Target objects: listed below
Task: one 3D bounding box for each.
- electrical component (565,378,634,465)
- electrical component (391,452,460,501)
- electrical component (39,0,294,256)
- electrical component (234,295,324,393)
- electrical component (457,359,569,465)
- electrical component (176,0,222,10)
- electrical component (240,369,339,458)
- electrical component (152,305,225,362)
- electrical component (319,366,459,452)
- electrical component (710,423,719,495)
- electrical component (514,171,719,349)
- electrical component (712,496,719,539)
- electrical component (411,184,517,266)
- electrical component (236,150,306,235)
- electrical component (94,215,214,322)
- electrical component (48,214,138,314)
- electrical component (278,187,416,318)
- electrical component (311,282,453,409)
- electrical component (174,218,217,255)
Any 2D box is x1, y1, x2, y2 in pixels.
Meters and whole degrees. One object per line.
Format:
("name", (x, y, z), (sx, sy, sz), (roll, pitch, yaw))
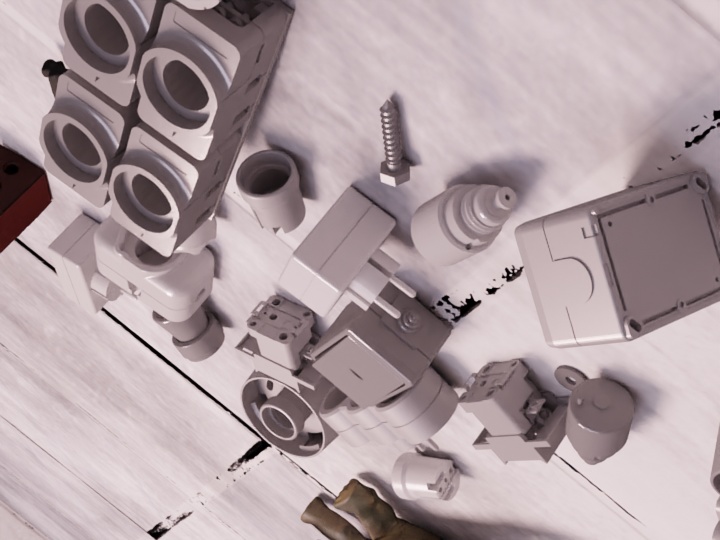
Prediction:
("electrical component", (0.152, 0.102, 0.689), (0.040, 0.040, 0.078), (25, 149, 23))
("electrical component", (0.056, 0.176, 0.912), (0.046, 0.040, 0.040), (-3, 132, 43))
("electrical component", (-0.124, -0.102, 0.643), (0.105, 0.060, 0.186), (36, 139, 5))
("electrical component", (-0.060, 0.058, 0.867), (0.081, 0.042, 0.063), (22, 146, 25))
("electrical component", (0.105, 0.096, 0.734), (0.063, 0.042, 0.081), (48, 150, -15))
("electrical component", (-0.082, -0.175, 0.538), (0.080, 0.051, 0.080), (28, 150, 18))
("electrical component", (-0.055, 0.115, 0.949), (0.099, 0.064, 0.099), (21, 134, 24))
("electrical component", (-0.152, 0.049, 0.956), (0.045, 0.045, 0.055), (7, 140, 44))
("electrical component", (0.032, 0.116, 0.836), (0.073, 0.052, 0.138), (46, 151, -15))
("electrical component", (0.243, 0.105, 0.589), (0.099, 0.064, 0.099), (21, 159, 9))
("electrical component", (0.128, -0.006, 0.510), (0.061, 0.096, 0.061), (-14, 94, 56))
("electrical component", (0.253, 0.163, 0.647), (0.057, 0.058, 0.078), (13, 143, 43))
("electrical component", (0.061, -0.029, 0.602), (0.040, 0.040, 0.078), (44, 151, -10))
("electrical component", (-0.057, -0.050, 0.709), (0.040, 0.040, 0.046), (24, 155, 24))
("electrical component", (-0.168, -0.009, 0.880), (0.095, 0.053, 0.059), (33, 152, 9))
("electrical component", (-0.234, 0.004, 0.982), (0.076, 0.047, 0.083), (29, 151, 17))
("electrical component", (0.000, 0.000, 0.687), (0.077, 0.065, 0.047), (37, 152, 1))
("electrical component", (0.014, 0.052, 0.753), (0.062, 0.061, 0.096), (41, 152, -5))
("electrical component", (-0.132, -0.044, 0.798), (0.043, 0.043, 0.062), (25, 148, 23))
